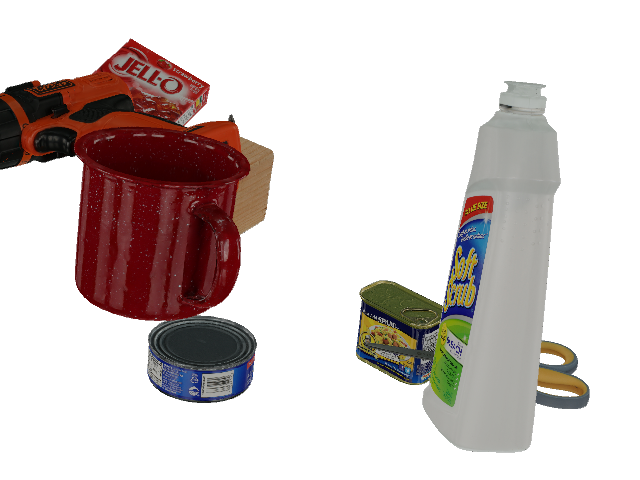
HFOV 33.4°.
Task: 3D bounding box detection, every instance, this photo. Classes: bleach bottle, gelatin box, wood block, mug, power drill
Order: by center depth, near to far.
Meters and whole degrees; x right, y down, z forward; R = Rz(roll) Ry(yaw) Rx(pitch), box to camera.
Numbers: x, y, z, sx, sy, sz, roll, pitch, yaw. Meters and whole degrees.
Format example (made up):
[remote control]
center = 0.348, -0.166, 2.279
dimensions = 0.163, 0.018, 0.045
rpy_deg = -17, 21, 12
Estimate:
[mug]
center = -0.081, -0.004, 0.571
dimensions = 0.093, 0.081, 0.117
rpy_deg = -11, 30, -42
[power drill]
center = -0.162, -0.063, 0.729
dimensions = 0.188, 0.057, 0.184
rpy_deg = 23, 34, 34
[bleach bottle]
center = 0.124, 0.015, 0.749
dimensions = 0.068, 0.251, 0.102
rpy_deg = 3, 12, -10
[gelatin box]
center = -0.155, -0.130, 0.944
dimensions = 0.089, 0.073, 0.030
rpy_deg = 32, -35, 9
[wood block]
center = -0.144, -0.039, 1.110
dimensions = 0.090, 0.091, 0.205
rpy_deg = 23, 31, 23

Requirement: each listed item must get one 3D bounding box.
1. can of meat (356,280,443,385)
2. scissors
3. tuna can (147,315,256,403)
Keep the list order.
[can of meat]
center = 0.090, 0.105, 1.207
dimensions = 0.102, 0.084, 0.057
rpy_deg = 26, 33, 35
[scissors]
center = 0.149, 0.104, 0.976
dimensions = 0.202, 0.016, 0.096
rpy_deg = 17, 31, 18
[tuna can]
center = -0.095, 0.094, 0.849
dimensions = 0.086, 0.034, 0.086
rpy_deg = 6, 23, -3
